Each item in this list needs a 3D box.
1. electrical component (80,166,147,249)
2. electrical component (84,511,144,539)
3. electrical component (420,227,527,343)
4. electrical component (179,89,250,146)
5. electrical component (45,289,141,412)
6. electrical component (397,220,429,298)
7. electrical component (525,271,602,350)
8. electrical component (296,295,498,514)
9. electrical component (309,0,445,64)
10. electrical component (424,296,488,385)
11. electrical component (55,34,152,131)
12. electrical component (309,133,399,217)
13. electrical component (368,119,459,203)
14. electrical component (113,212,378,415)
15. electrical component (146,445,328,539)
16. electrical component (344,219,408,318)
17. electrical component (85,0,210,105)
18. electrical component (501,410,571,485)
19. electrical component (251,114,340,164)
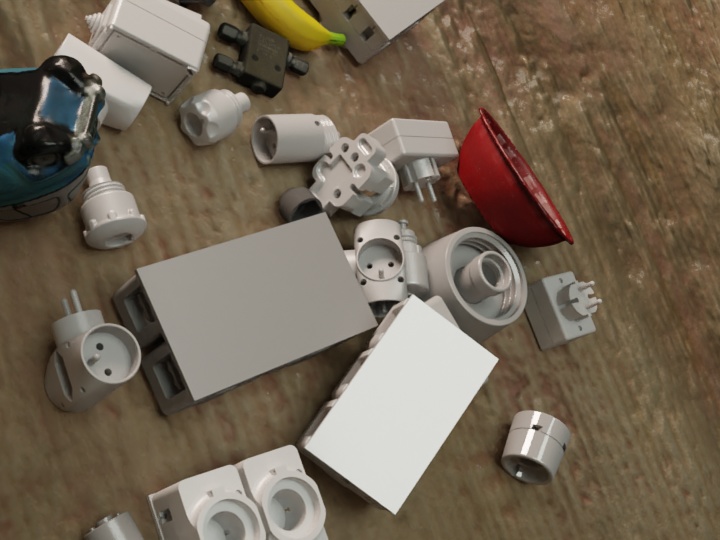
[{"bbox_3d":[-0.196,-0.050,0.834,0.048,0.048,0.062,-8,68,-38],"label":"electrical component"},{"bbox_3d":[-0.162,0.201,0.745,0.044,0.044,0.065,-24,80,-40],"label":"electrical component"},{"bbox_3d":[0.109,0.011,1.014,0.108,0.060,0.108,15,61,-30],"label":"electrical component"},{"bbox_3d":[-0.122,-0.135,0.926,0.062,0.043,0.043,-34,91,-42],"label":"electrical component"},{"bbox_3d":[-0.196,0.054,0.763,0.043,0.077,0.079,-12,76,-39],"label":"electrical component"},{"bbox_3d":[0.041,-0.008,0.987,0.040,0.040,0.078,12,63,-32],"label":"electrical component"},{"bbox_3d":[0.208,0.034,1.064,0.047,0.077,0.065,-12,77,-39],"label":"electrical component"},{"bbox_3d":[0.028,0.109,0.873,0.089,0.062,0.150,37,75,-4],"label":"electrical component"},{"bbox_3d":[-0.017,-0.308,1.070,0.186,0.060,0.105,51,50,-5],"label":"electrical component"},{"bbox_3d":[0.061,0.078,0.955,0.056,0.050,0.089,-29,88,-40],"label":"electrical component"},{"bbox_3d":[-0.217,-0.137,0.858,0.077,0.043,0.079,32,54,-20],"label":"electrical component"},{"bbox_3d":[-0.001,-0.081,0.972,0.057,0.078,0.058,20,29,-54],"label":"electrical component"},{"bbox_3d":[0.053,-0.099,1.026,0.083,0.047,0.075,-5,73,-47],"label":"electrical component"},{"bbox_3d":[-0.090,0.033,0.860,0.186,0.060,0.105,-20,82,-40],"label":"electrical component"},{"bbox_3d":[-0.069,0.233,0.784,0.105,0.060,0.186,-12,77,-39],"label":"electrical component"},{"bbox_3d":[0.000,0.000,0.945,0.079,0.044,0.077,-4,67,0],"label":"electrical component"},{"bbox_3d":[-0.182,-0.195,0.898,0.096,0.062,0.061,25,57,-25],"label":"electrical component"},{"bbox_3d":[0.160,0.164,0.986,0.055,0.055,0.047,38,55,-16],"label":"electrical component"},{"bbox_3d":[-0.052,-0.119,0.968,0.081,0.043,0.043,-8,75,-38],"label":"electrical component"}]
